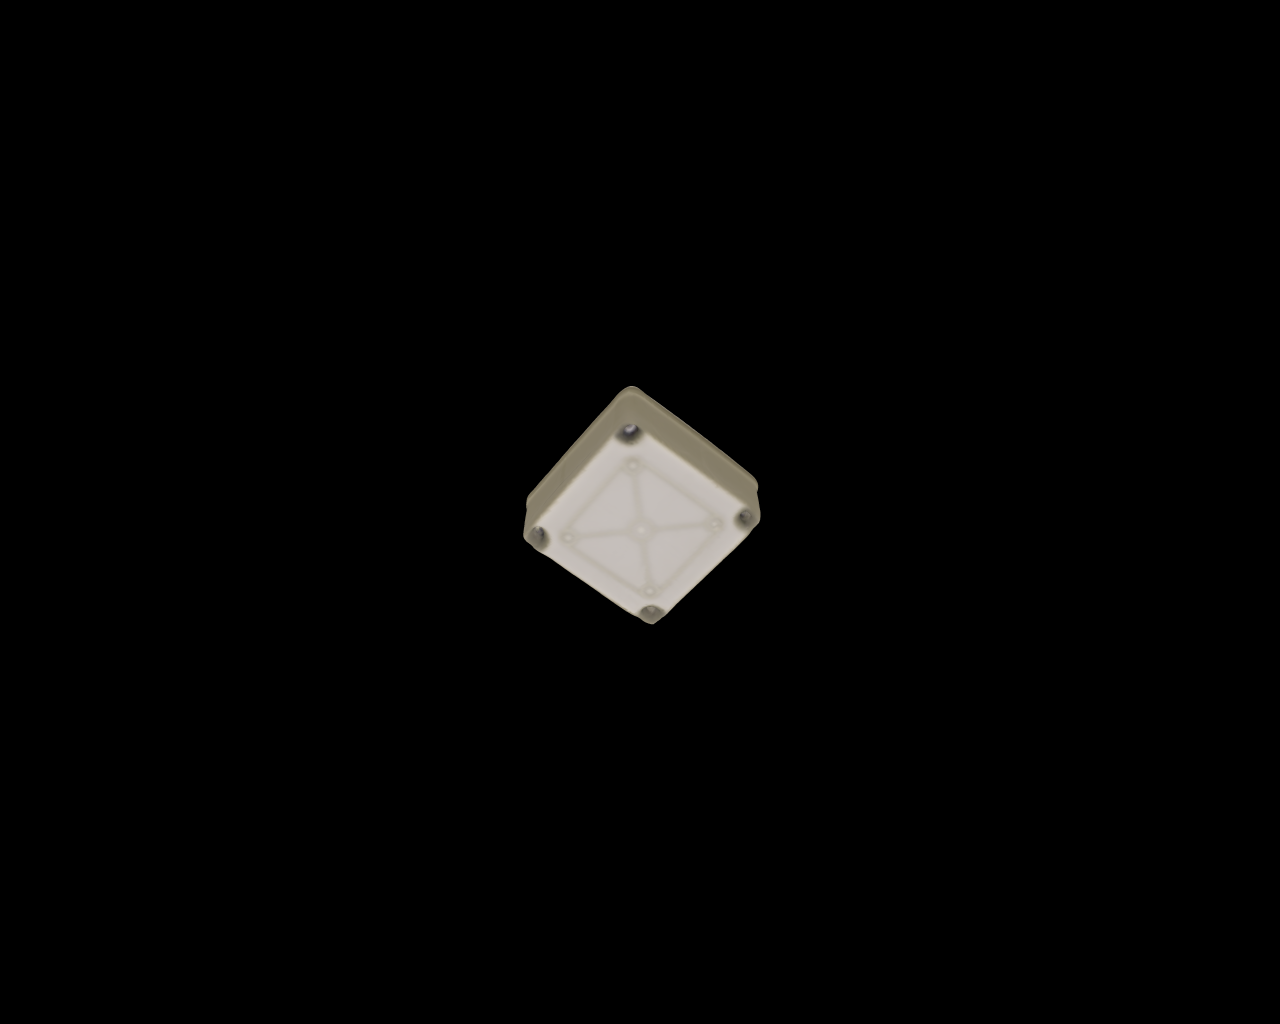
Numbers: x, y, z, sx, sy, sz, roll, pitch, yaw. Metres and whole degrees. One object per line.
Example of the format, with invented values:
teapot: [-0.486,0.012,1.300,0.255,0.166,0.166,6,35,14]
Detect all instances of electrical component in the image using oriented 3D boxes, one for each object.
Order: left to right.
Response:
electrical component: [0.001,-0.003,0.650,0.108,0.108,0.056,36,24,-18]
